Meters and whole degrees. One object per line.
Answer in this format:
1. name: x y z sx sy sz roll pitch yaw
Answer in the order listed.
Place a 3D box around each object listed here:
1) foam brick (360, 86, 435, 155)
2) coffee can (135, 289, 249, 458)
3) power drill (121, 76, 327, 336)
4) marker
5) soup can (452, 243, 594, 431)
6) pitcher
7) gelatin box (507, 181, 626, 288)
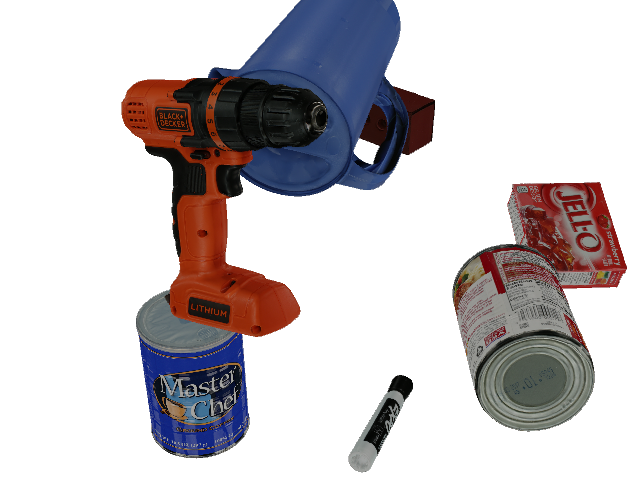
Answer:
1. foam brick: 0.083 -0.138 1.205 0.078 0.053 0.051 23 36 32
2. coffee can: -0.126 0.131 1.069 0.103 0.140 0.103 -1 32 1
3. power drill: -0.063 -0.028 0.783 0.185 0.188 0.057 10 23 40
4. marker: 0.050 0.143 0.853 0.020 0.020 0.121 0 23 23
5. soup can: 0.118 0.055 0.629 0.068 0.068 0.102 0 28 -1
6. pitcher: 0.008 -0.155 1.032 0.145 0.149 0.242 -3 36 25
7. gelatin box: 0.191 -0.005 0.836 0.073 0.089 0.030 -1 -37 -5
